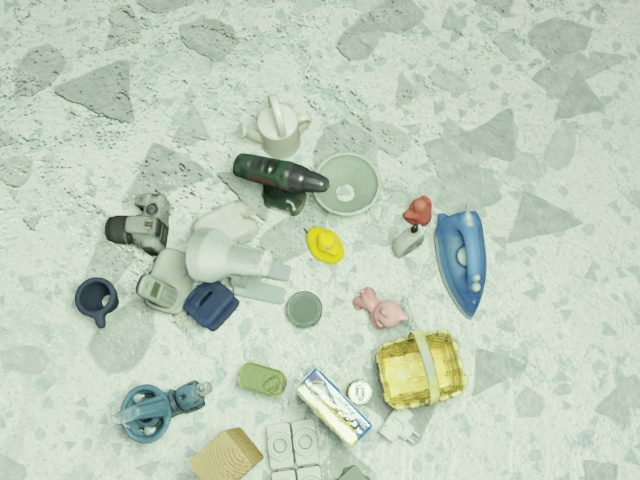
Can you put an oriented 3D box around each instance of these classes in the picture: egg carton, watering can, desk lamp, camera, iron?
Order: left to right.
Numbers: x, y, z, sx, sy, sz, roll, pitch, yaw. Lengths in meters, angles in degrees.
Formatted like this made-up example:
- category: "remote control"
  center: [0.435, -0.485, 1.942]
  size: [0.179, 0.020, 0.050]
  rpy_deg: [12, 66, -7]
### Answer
- category: "camera"
  center: [-0.439, -0.042, 1.371]
  size: [0.136, 0.101, 0.143]
  rpy_deg: [3, 74, 1]
- category: "egg carton"
  center: [-0.228, -0.026, 1.381]
  size: [0.150, 0.069, 0.107]
  rpy_deg: [-29, 76, -7]
- category: "desk lamp"
  center: [-0.177, 0.057, 1.282]
  size: [0.203, 0.213, 0.118]
  rpy_deg: [11, 75, 4]
- category: "watering can"
  center: [-0.108, -0.276, 1.385]
  size: [0.173, 0.194, 0.101]
  rpy_deg: [-36, 77, -9]
- category: "iron"
  center: [0.342, 0.045, 1.318]
  size: [0.118, 0.141, 0.258]
  rpy_deg: [-5, 74, -1]

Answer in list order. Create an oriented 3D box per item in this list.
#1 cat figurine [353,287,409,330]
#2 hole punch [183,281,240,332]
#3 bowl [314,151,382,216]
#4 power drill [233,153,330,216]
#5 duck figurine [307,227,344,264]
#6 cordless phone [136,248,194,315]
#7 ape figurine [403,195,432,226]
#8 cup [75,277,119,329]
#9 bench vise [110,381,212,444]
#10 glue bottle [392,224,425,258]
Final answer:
- category: "cat figurine"
  center: [0.137, 0.156, 1.301]
  size: [0.127, 0.118, 0.067]
  rpy_deg: [42, 79, 11]
- category: "hole punch"
  center: [-0.256, 0.146, 1.322]
  size: [0.101, 0.091, 0.109]
  rpy_deg: [39, 78, 11]
- category: "bowl"
  center: [0.065, -0.128, 1.404]
  size: [0.167, 0.075, 0.167]
  rpy_deg: [0, 74, 1]
- category: "power drill"
  center: [-0.085, -0.129, 1.336]
  size: [0.229, 0.208, 0.076]
  rpy_deg: [17, 75, 6]
- category: "duck figurine"
  center: [0.012, 0.005, 1.361]
  size: [0.077, 0.086, 0.104]
  rpy_deg: [-43, 78, -10]
- category: "cordless phone"
  center: [-0.352, 0.083, 1.291]
  size: [0.094, 0.185, 0.148]
  rpy_deg: [11, 75, 4]
- category: "ape figurine"
  center: [0.239, -0.075, 1.378]
  size: [0.078, 0.092, 0.076]
  rpy_deg: [-21, 75, -5]
- category: "cup"
  center: [-0.500, 0.151, 1.321]
  size: [0.091, 0.095, 0.117]
  rpy_deg: [-16, 75, -4]
- category: "bench vise"
  center: [-0.341, 0.340, 1.201]
  size: [0.207, 0.220, 0.121]
  rpy_deg: [-40, 77, -10]
- category: "glue bottle"
  center: [0.210, -0.007, 1.317]
  size: [0.078, 0.173, 0.037]
  rpy_deg: [-31, 76, -7]
